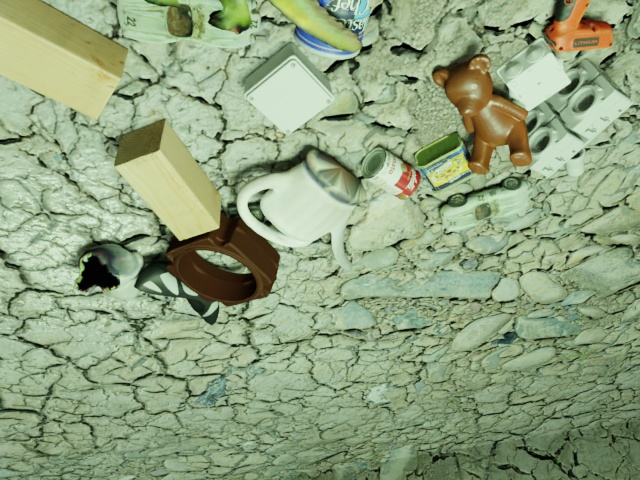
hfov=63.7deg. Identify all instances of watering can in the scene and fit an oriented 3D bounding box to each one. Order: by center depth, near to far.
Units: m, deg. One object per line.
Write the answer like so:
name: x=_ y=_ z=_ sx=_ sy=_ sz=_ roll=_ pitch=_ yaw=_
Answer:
watering can: x=0.003 y=-0.052 z=1.036 sx=0.344 sy=0.106 sz=0.221 roll=28 pitch=125 yaw=-36

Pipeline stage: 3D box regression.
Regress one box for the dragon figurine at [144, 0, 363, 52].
dragon figurine: x=-0.111 y=-0.395 z=0.616 sx=0.410 sy=0.125 sz=0.237 roll=15 pitch=128 yaw=-7

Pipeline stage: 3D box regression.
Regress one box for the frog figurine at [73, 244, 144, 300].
frog figurine: x=-0.440 y=0.070 z=1.118 sx=0.137 sy=0.123 sz=0.159 roll=-29 pitch=170 yaw=11
